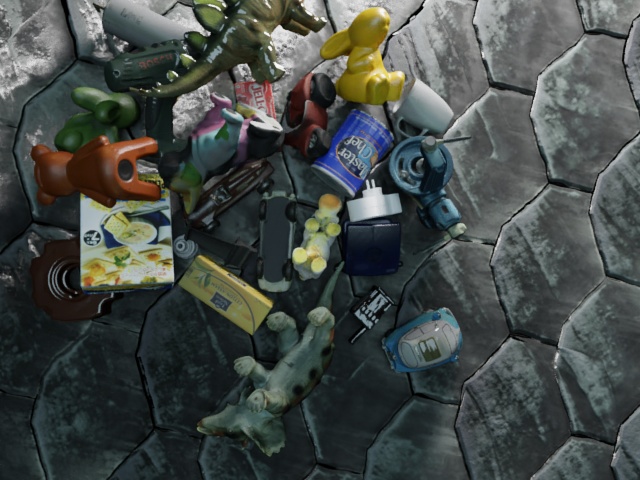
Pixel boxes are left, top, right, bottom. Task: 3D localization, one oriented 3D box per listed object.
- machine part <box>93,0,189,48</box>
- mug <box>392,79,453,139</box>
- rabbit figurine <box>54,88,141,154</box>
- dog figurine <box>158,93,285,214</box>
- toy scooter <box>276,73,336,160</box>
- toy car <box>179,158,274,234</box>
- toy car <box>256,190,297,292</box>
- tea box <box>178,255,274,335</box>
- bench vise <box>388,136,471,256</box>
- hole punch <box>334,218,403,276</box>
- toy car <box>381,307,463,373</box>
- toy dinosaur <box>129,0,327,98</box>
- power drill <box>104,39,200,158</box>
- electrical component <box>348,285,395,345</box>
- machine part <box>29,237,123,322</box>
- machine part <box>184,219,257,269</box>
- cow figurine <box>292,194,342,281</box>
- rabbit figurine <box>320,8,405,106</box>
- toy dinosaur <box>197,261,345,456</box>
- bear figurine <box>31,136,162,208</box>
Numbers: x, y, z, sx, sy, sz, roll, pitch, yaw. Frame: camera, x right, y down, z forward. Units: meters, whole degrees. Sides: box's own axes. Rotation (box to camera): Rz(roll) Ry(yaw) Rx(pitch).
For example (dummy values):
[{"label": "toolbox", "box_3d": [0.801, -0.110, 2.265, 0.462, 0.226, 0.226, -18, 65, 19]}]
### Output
[{"label": "machine part", "box_3d": [-0.330, -0.405, 1.049, 0.243, 0.079, 0.079, 26, 87, -2]}, {"label": "mug", "box_3d": [0.204, -0.248, 1.068, 0.107, 0.081, 0.109, 29, 80, -9]}, {"label": "rabbit figurine", "box_3d": [-0.418, -0.221, 1.016, 0.121, 0.159, 0.170, 33, 72, 9]}, {"label": "dog figurine", "box_3d": [-0.188, -0.149, 0.995, 0.219, 0.191, 0.109, -55, 47, 23]}, {"label": "toy scooter", "box_3d": [-0.038, -0.233, 1.051, 0.135, 0.075, 0.184, -12, 67, 39]}, {"label": "toy car", "box_3d": [-0.182, -0.095, 1.059, 0.202, 0.053, 0.089, -36, 87, -2]}, {"label": "toy car", "box_3d": [-0.085, 0.001, 1.058, 0.074, 0.056, 0.201, 3, 87, 4]}, {"label": "tea box", "box_3d": [-0.176, 0.102, 1.029, 0.169, 0.098, 0.068, 36, 88, -3]}, {"label": "bench vise", "box_3d": [0.203, -0.109, 0.993, 0.129, 0.240, 0.223, -17, 73, 0]}, {"label": "hole punch", "box_3d": [0.100, 0.014, 1.051, 0.142, 0.092, 0.115, -3, 92, -6]}, {"label": "toy car", "box_3d": [0.205, 0.198, 1.040, 0.162, 0.103, 0.109, -20, 88, -5]}, {"label": "toy dinosaur", "box_3d": [-0.140, -0.381, 0.986, 0.198, 0.105, 0.471, 47, 66, -25]}, {"label": "power drill", "box_3d": [-0.270, -0.262, 1.001, 0.232, 0.086, 0.207, -19, 125, -34]}, {"label": "electrical component", "box_3d": [0.087, 0.146, 1.051, 0.119, 0.075, 0.048, -44, 91, -1]}, {"label": "machine part", "box_3d": [-0.468, 0.075, 1.037, 0.179, 0.056, 0.179, 0, 89, -2]}, {"label": "machine part", "box_3d": [-0.196, 0.009, 1.033, 0.139, 0.084, 0.039, 28, 51, -14]}, {"label": "cow figurine", "box_3d": [0.000, -0.003, 1.051, 0.068, 0.098, 0.167, 21, 69, 4]}, {"label": "rabbit figurine", "box_3d": [0.089, -0.357, 1.037, 0.163, 0.122, 0.173, 27, 127, 35]}, {"label": "toy dinosaur", "box_3d": [-0.049, 0.240, 1.016, 0.131, 0.192, 0.405, 33, 70, 34]}, {"label": "bear figurine", "box_3d": [-0.393, -0.115, 0.932, 0.196, 0.132, 0.120, 0, 100, 27]}]
